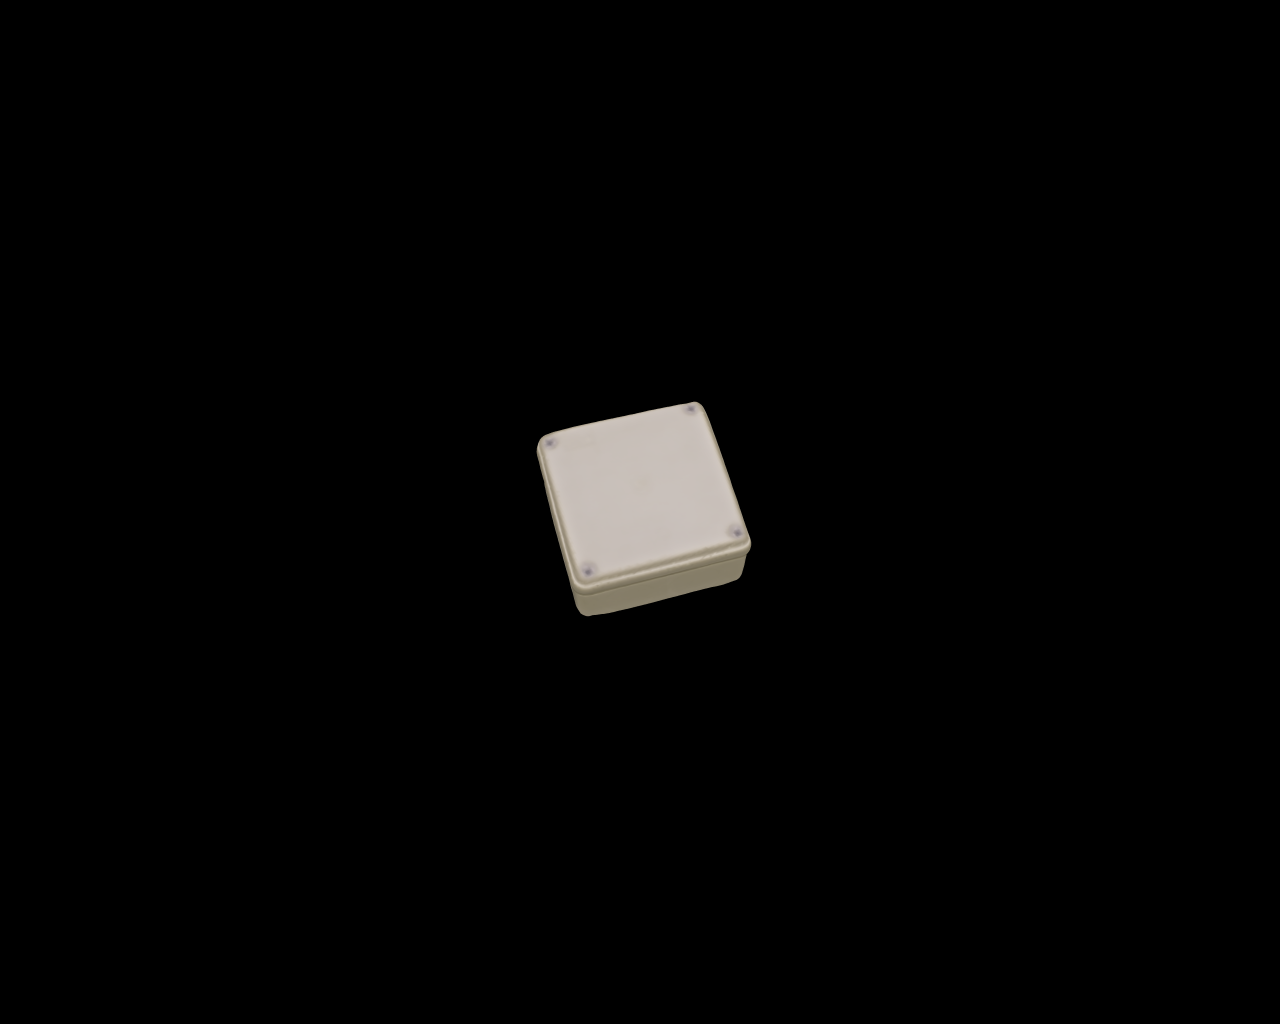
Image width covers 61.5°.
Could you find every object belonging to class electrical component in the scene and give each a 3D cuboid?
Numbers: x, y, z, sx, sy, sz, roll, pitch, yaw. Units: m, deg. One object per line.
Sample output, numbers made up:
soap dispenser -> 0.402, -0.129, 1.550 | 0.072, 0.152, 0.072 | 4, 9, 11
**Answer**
electrical component -> 0.001, -0.003, 0.650 | 0.109, 0.109, 0.056 | -13, -28, -7
